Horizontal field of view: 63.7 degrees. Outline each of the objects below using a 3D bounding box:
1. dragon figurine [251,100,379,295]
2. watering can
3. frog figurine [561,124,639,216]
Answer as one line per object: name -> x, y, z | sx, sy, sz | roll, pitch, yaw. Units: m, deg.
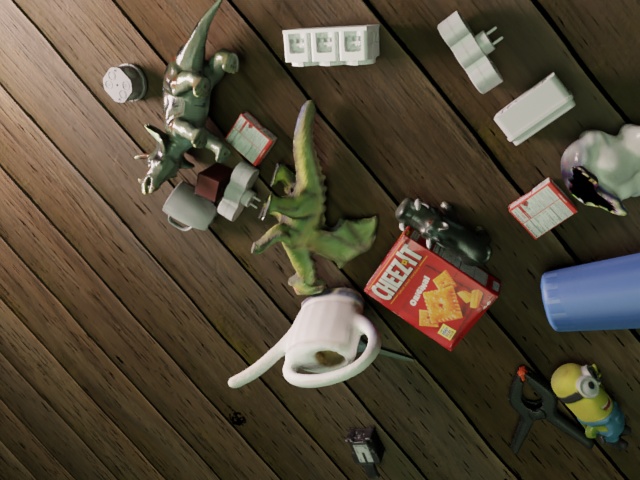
dragon figurine -> 0.003, -0.053, 1.051 | 0.242, 0.124, 0.403 | 21, 113, -8
watering can -> -0.028, 0.212, 1.088 | 0.345, 0.230, 0.102 | -13, 125, 26
frog figurine -> 0.476, -0.131, 0.827 | 0.138, 0.121, 0.160 | 42, 85, 9
